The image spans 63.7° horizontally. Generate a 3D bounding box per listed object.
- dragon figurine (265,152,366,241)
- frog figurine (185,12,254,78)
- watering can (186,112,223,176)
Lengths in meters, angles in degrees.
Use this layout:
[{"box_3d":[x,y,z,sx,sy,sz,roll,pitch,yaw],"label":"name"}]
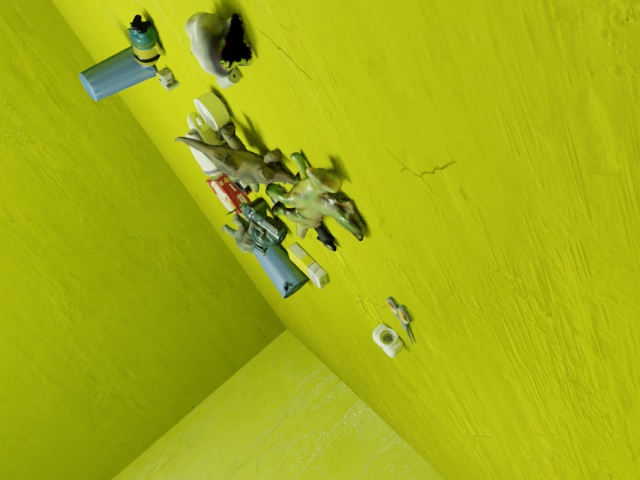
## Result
[{"box_3d":[0.004,-0.062,1.241,0.245,0.123,0.401,35,161,26],"label":"dragon figurine"},{"box_3d":[-0.225,-0.406,1.052,0.161,0.123,0.135,27,174,32],"label":"frog figurine"},{"box_3d":[-0.378,-0.308,1.699,0.353,0.104,0.221,-114,-1,-66],"label":"watering can"}]
